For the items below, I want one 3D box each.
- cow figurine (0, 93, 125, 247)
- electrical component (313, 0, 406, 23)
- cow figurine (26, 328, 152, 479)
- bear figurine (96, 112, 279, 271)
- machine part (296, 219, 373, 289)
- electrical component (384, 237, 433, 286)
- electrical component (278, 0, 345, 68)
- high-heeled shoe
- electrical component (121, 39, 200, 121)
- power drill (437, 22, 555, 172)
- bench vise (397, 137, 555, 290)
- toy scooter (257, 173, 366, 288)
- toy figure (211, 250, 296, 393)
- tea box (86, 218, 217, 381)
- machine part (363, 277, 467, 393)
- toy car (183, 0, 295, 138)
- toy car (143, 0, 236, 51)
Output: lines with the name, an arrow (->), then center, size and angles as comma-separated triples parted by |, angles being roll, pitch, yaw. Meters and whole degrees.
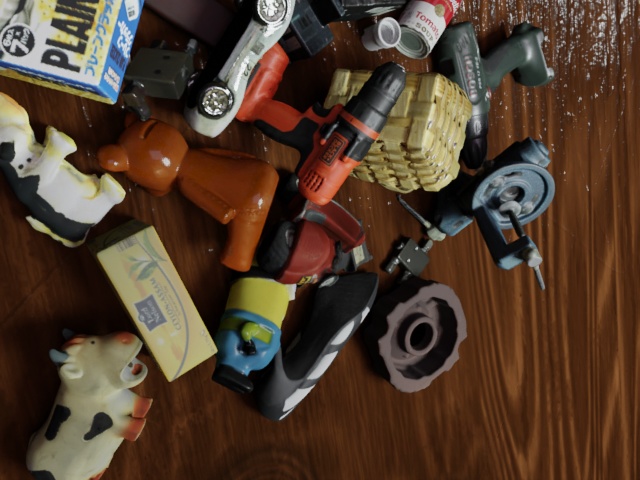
cow figurine -> -0.297, -0.072, 0.566 | 0.098, 0.068, 0.167 | -49, 115, -7
electrical component -> 0.045, -0.325, 0.707 | 0.134, 0.115, 0.058 | -19, 109, -31
cow figurine -> -0.257, 0.182, 0.592 | 0.127, 0.085, 0.195 | 31, 99, -17
bear figurine -> -0.153, -0.063, 0.636 | 0.196, 0.120, 0.131 | 15, 133, -7
machine part -> 0.015, 0.025, 0.778 | 0.139, 0.039, 0.084 | -28, 117, -27
electrical component -> 0.144, 0.027, 0.862 | 0.063, 0.021, 0.094 | 46, 73, -26
electrical component -> -0.021, -0.267, 0.673 | 0.048, 0.119, 0.074 | -45, 118, -19
high-heeled shoe -> 0.007, 0.153, 0.777 | 0.249, 0.086, 0.145 | -31, 135, -35
electrical component -> -0.181, -0.182, 0.600 | 0.078, 0.045, 0.102 | 5, 57, 4
power drill -> 0.286, -0.253, 0.887 | 0.207, 0.086, 0.231 | -28, 107, -17
bench vise -> 0.252, -0.038, 0.789 | 0.224, 0.241, 0.128 | -31, 127, 21
toy scooter -> -0.001, -0.002, 0.696 | 0.135, 0.075, 0.184 | 30, 41, -16
toy figure -> -0.085, 0.096, 0.674 | 0.089, 0.082, 0.180 | 46, 51, -35
tea box -> -0.195, 0.066, 0.623 | 0.068, 0.098, 0.169 | -30, 112, -23
machine part -> 0.151, 0.147, 0.850 | 0.179, 0.056, 0.179 | -8, 106, -27
toy car -> -0.093, -0.212, 0.609 | 0.056, 0.074, 0.201 | 26, 103, -38
toy car -> -0.155, -0.272, 0.632 | 0.202, 0.053, 0.089 | 25, 100, -31
